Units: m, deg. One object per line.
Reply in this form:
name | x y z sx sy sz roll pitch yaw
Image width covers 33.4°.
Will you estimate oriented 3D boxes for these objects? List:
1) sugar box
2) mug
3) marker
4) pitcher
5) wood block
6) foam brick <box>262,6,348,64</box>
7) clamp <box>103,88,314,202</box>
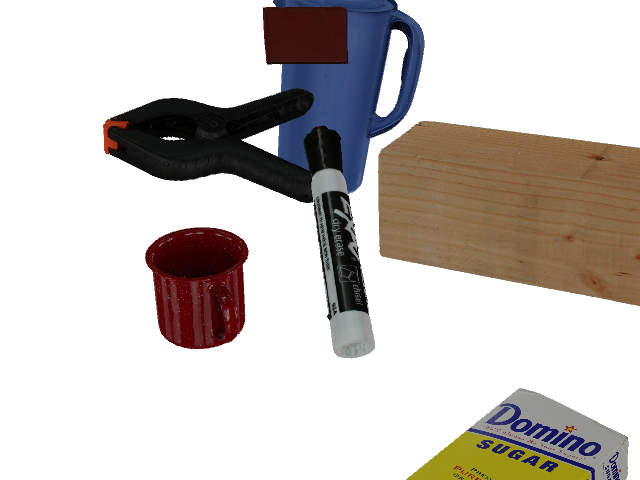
sugar box | 0.116 0.171 0.709 0.176 0.048 0.093 -33 39 -32
mug | -0.104 0.051 0.972 0.093 0.081 0.117 -18 35 -28
marker | 0.008 -0.003 0.503 0.020 0.121 0.020 -6 -30 -4
pitcher | 0.022 -0.178 1.287 0.144 0.243 0.149 -7 28 -26
wood block | 0.155 -0.026 0.811 0.206 0.090 0.090 11 27 27
foam brick | -0.014 -0.193 1.002 0.078 0.051 0.053 -1 15 -4
clamp | -0.077 -0.084 0.823 0.171 0.039 0.120 9 39 -4
